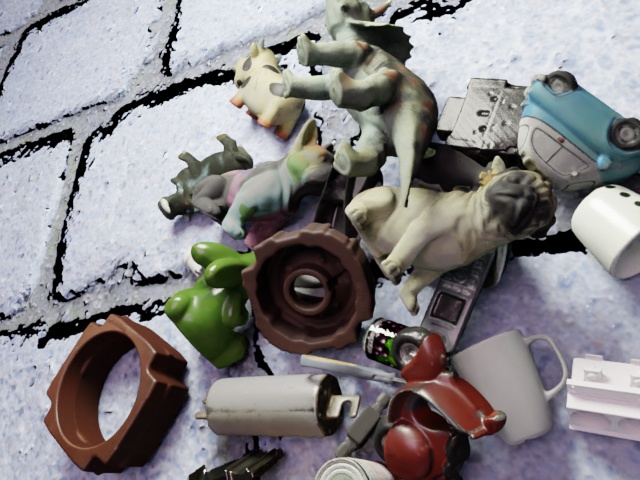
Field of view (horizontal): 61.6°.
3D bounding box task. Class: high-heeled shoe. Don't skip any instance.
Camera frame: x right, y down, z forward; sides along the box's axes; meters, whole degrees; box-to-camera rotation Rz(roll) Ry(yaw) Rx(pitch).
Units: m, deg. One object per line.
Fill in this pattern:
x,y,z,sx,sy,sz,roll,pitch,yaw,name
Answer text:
-0.001,-0.002,0.727,0.248,0.145,0.086,-47,52,0,high-heeled shoe

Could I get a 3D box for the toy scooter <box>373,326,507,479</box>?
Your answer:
0.126,0.191,0.562,0.135,0.075,0.183,24,116,44,toy scooter

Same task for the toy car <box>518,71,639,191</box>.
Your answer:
0.286,-0.111,0.617,0.162,0.109,0.103,41,96,8,toy car

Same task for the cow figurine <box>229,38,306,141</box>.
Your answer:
-0.095,-0.273,0.951,0.127,0.085,0.195,-51,50,7,cow figurine

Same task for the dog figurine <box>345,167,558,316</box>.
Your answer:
0.137,-0.034,0.596,0.190,0.121,0.172,-34,60,2,dog figurine

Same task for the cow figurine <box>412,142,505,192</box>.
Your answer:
0.181,-0.083,0.691,0.168,0.098,0.068,20,74,36,cow figurine

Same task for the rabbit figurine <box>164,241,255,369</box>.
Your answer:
-0.136,0.070,0.783,0.170,0.158,0.121,-39,42,-10,rabbit figurine

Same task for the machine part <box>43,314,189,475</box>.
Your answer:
-0.313,0.234,0.830,0.202,0.087,0.201,25,81,37,machine part

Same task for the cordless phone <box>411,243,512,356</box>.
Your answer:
0.140,0.040,0.651,0.147,0.088,0.184,18,72,35,cordless phone

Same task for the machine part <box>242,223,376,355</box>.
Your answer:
-0.012,0.063,0.703,0.180,0.056,0.179,4,108,14,machine part

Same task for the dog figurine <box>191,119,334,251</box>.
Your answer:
-0.076,-0.095,0.842,0.192,0.108,0.219,36,83,36,dog figurine

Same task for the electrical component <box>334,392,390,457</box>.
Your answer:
0.053,0.223,0.638,0.021,0.063,0.094,36,73,21,electrical component

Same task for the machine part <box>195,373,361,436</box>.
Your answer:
-0.061,0.214,0.699,0.243,0.079,0.079,-11,62,26,machine part

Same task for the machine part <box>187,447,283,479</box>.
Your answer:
-0.118,0.305,0.697,0.139,0.084,0.039,-29,87,29,machine part

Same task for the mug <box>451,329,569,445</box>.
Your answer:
0.212,0.155,0.574,0.110,0.080,0.107,-27,68,17,mug

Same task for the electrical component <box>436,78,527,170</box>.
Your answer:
0.228,-0.155,0.724,0.134,0.058,0.115,14,73,33,electrical component

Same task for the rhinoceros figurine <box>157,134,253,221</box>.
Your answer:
-0.200,-0.102,0.941,0.190,0.073,0.112,-29,67,13,rhinoceros figurine

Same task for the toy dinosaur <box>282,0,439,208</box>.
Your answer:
0.078,-0.184,0.682,0.192,0.131,0.405,-13,55,-21,toy dinosaur
